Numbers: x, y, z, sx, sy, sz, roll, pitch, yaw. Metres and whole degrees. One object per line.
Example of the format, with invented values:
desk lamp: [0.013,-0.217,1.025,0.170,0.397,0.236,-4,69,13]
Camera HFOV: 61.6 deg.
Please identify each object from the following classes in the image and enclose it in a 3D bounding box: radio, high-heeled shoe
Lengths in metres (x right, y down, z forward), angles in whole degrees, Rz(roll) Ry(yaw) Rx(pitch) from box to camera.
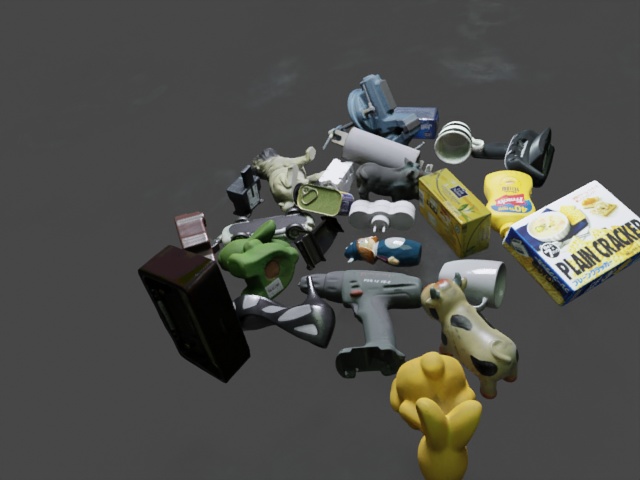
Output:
radio: [-0.205,0.122,0.891,0.131,0.229,0.073,18,45,33]
high-heeled shoe: [-0.081,0.156,0.919,0.249,0.086,0.145,-30,47,24]

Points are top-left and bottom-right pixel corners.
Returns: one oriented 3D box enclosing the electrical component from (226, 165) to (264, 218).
electrical component: [-0.173,-0.116,1.222,0.048,0.119,0.075,16,51,26]

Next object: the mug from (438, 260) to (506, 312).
mug: [0.264,0.083,0.953,0.107,0.080,0.109,7,49,34]

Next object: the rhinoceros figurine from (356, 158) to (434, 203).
rhinoceros figurine: [0.168,-0.129,1.167,0.190,0.112,0.073,5,36,-11]

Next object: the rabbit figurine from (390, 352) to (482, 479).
rabbit figurine: [0.172,0.253,0.749,0.122,0.162,0.173,3,61,-3]

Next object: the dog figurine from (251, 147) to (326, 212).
dog figurine: [-0.102,-0.136,1.259,0.191,0.121,0.172,4,40,36]

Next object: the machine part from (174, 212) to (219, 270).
machine part: [-0.229,0.034,1.038,0.056,0.179,0.179,-17,43,-12]

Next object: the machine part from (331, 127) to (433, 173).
machine part: [0.141,-0.197,1.244,0.243,0.079,0.079,23,50,9]

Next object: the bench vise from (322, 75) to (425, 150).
bench vise: [0.123,-0.277,1.321,0.241,0.223,0.129,-15,27,44]

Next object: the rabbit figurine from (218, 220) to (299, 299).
rabbit figurine: [-0.133,0.031,1.060,0.159,0.121,0.170,-45,37,-23]

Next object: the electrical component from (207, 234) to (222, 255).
electrical component: [-0.254,0.014,1.169,0.063,0.021,0.094,27,55,34]

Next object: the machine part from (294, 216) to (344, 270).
machine part: [-0.002,-0.003,1.105,0.039,0.084,0.139,-19,18,40]

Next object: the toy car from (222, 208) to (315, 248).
toy car: [-0.110,-0.020,1.153,0.202,0.056,0.074,-9,36,0]

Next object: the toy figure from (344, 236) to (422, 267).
toy figure: [0.122,0.021,1.061,0.155,0.057,0.064,5,6,19]

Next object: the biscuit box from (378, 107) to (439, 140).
biscuit box: [0.202,-0.303,1.388,0.203,0.059,0.063,5,43,18]

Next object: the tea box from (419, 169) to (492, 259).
tea box: [0.268,-0.056,1.081,0.068,0.098,0.170,-21,45,-10]

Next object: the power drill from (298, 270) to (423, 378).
power drill: [0.067,0.137,0.939,0.232,0.085,0.207,-4,36,8]

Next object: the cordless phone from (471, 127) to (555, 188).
cordless phone: [0.426,-0.188,1.220,0.184,0.088,0.146,4,44,32]

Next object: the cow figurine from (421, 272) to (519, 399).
cow figurine: [0.231,0.139,0.857,0.085,0.127,0.195,-24,46,-19]
